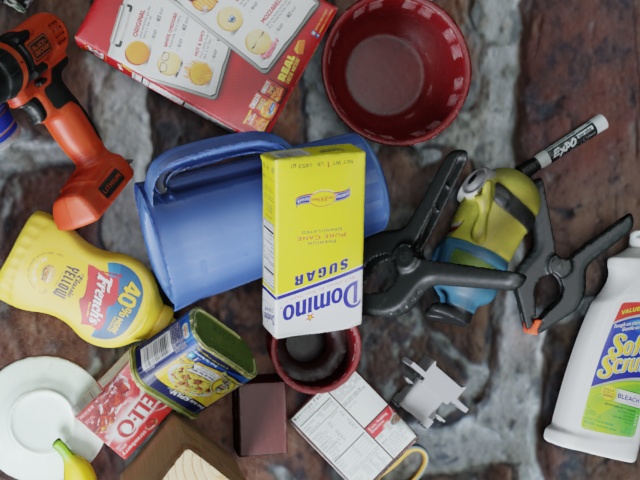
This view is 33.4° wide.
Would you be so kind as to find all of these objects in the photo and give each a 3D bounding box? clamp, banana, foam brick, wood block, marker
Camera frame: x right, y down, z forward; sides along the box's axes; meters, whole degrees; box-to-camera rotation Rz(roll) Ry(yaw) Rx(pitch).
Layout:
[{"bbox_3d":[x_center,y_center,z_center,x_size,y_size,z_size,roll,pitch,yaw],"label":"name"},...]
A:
[{"bbox_3d":[0.096,0.010,1.108,0.210,0.036,0.164,-25,63,23],"label":"clamp"},{"bbox_3d":[-0.271,0.300,1.082,0.069,0.037,0.198,21,88,-10],"label":"banana"},{"bbox_3d":[-0.063,0.182,1.112,0.051,0.053,0.078,-2,91,-11],"label":"foam brick"},{"bbox_3d":[-0.128,0.240,1.022,0.090,0.206,0.091,40,83,-9],"label":"wood block"},{"bbox_3d":[0.273,0.026,1.177,0.120,0.039,0.171,13,92,8],"label":"clamp"},{"bbox_3d":[0.267,-0.102,1.187,0.121,0.020,0.020,-32,97,-9],"label":"marker"}]

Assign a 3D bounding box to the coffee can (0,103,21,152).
[{"bbox_3d":[-0.361,-0.141,1.003,0.102,0.103,0.140,-28,116,-9],"label":"coffee can"}]

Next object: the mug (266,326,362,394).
[{"bbox_3d":[-0.014,0.096,1.105,0.093,0.081,0.117,-17,94,-10],"label":"mug"}]

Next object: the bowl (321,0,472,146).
[{"bbox_3d":[0.075,-0.178,1.131,0.162,0.055,0.162,0,91,-11],"label":"bowl"}]

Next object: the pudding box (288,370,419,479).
[{"bbox_3d":[0.035,0.198,1.127,0.090,0.039,0.113,-44,81,-6],"label":"pudding box"}]

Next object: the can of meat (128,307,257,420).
[{"bbox_3d":[-0.125,0.122,1.062,0.084,0.057,0.102,-34,132,18],"label":"can of meat"}]

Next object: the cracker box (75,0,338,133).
[{"bbox_3d":[-0.115,-0.216,1.087,0.213,0.072,0.164,29,85,-9],"label":"cracker box"}]

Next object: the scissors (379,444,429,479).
[{"bbox_3d":[0.023,0.263,1.149,0.201,0.016,0.096,-27,94,-10],"label":"scissors"}]

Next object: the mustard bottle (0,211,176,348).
[{"bbox_3d":[-0.223,0.054,1.076,0.191,0.058,0.096,28,92,-11],"label":"mustard bottle"}]

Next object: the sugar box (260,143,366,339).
[{"bbox_3d":[-0.006,0.001,1.010,0.093,0.048,0.176,-7,107,-20],"label":"sugar box"}]

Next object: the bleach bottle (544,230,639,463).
[{"bbox_3d":[0.326,0.112,1.182,0.102,0.068,0.251,14,86,-11],"label":"bleach bottle"}]

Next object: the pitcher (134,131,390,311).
[{"bbox_3d":[-0.058,-0.034,1.067,0.242,0.149,0.145,-18,89,-13],"label":"pitcher"}]

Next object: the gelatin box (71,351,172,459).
[{"bbox_3d":[-0.195,0.166,1.087,0.089,0.030,0.073,-46,116,-7],"label":"gelatin box"}]

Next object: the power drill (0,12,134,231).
[{"bbox_3d":[-0.259,-0.106,1.006,0.057,0.184,0.187,-12,117,25],"label":"power drill"}]
